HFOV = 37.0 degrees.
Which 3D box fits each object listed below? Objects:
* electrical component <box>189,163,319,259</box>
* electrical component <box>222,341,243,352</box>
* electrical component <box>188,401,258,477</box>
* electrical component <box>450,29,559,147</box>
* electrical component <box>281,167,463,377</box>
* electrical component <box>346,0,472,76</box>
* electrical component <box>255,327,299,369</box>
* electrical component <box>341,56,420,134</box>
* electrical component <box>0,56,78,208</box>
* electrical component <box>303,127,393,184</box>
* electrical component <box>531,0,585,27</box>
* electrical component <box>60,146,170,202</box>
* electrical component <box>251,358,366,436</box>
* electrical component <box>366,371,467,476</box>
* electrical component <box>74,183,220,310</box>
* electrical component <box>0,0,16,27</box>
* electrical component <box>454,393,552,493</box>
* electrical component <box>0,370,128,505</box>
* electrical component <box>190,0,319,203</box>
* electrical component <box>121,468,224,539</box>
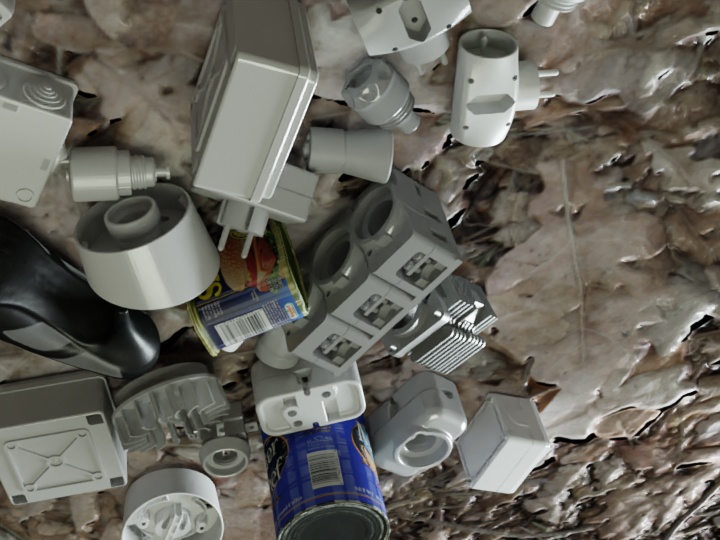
[{"bbox_3d":[-0.085,-0.047,0.806,0.083,0.047,0.075,18,85,-20],"label":"electrical component"},{"bbox_3d":[-0.100,0.036,0.908,0.055,0.045,0.045,-37,129,19],"label":"electrical component"},{"bbox_3d":[-0.128,0.159,1.004,0.066,0.055,0.048,-11,133,-4],"label":"electrical component"},{"bbox_3d":[0.109,-0.137,0.804,0.079,0.043,0.077,-6,132,-9],"label":"electrical component"},{"bbox_3d":[0.000,0.000,0.869,0.062,0.089,0.150,29,119,-33],"label":"electrical component"},{"bbox_3d":[0.040,-0.171,0.756,0.077,0.043,0.079,-22,132,7],"label":"electrical component"},{"bbox_3d":[-0.067,0.057,0.939,0.040,0.040,0.046,10,123,-21],"label":"electrical component"},{"bbox_3d":[0.019,-0.125,0.793,0.043,0.043,0.062,-37,130,19],"label":"electrical component"},{"bbox_3d":[-0.253,-0.098,0.749,0.100,0.048,0.099,17,125,-26],"label":"electrical component"},{"bbox_3d":[-0.011,-0.090,0.820,0.065,0.044,0.044,3,130,-10],"label":"electrical component"},{"bbox_3d":[0.141,-0.201,0.755,0.048,0.048,0.062,7,136,-19],"label":"electrical component"},{"bbox_3d":[-0.181,-0.072,0.795,0.078,0.040,0.040,-3,132,-11],"label":"electrical component"},{"bbox_3d":[-0.048,0.103,0.971,0.095,0.059,0.053,-13,133,-2],"label":"electrical component"},{"bbox_3d":[0.055,0.153,1.039,0.054,0.059,0.095,28,120,-32],"label":"electrical component"},{"bbox_3d":[-0.162,-0.019,0.809,0.099,0.099,0.064,-15,126,0],"label":"electrical component"},{"bbox_3d":[-0.272,-0.164,0.677,0.096,0.061,0.062,-34,130,17],"label":"electrical component"},{"bbox_3d":[0.143,0.179,1.083,0.061,0.061,0.096,12,127,-23],"label":"electrical component"},{"bbox_3d":[-0.271,0.150,0.961,0.109,0.056,0.108,-9,133,-5],"label":"electrical component"},{"bbox_3d":[-0.076,-0.121,0.730,0.056,0.108,0.108,12,128,-19],"label":"electrical component"},{"bbox_3d":[-0.186,0.245,1.062,0.099,0.064,0.099,-7,132,-7],"label":"electrical component"}]
